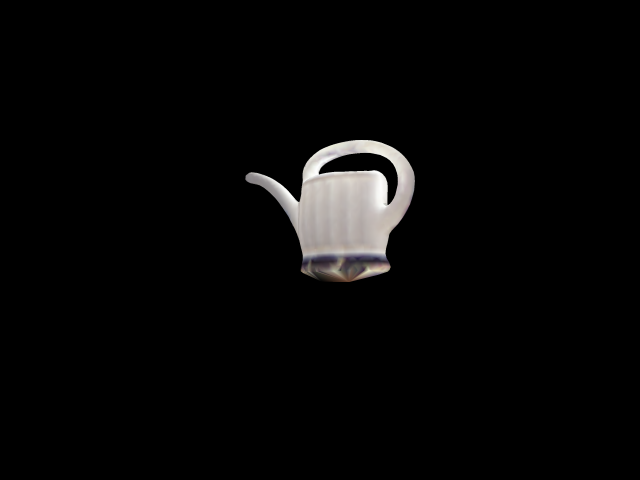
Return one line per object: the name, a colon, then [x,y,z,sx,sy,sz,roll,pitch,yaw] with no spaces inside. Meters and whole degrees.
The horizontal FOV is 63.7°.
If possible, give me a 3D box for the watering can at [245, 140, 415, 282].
watering can: [0.003,-0.043,0.850,0.346,0.226,0.104,-6,-10,39]
